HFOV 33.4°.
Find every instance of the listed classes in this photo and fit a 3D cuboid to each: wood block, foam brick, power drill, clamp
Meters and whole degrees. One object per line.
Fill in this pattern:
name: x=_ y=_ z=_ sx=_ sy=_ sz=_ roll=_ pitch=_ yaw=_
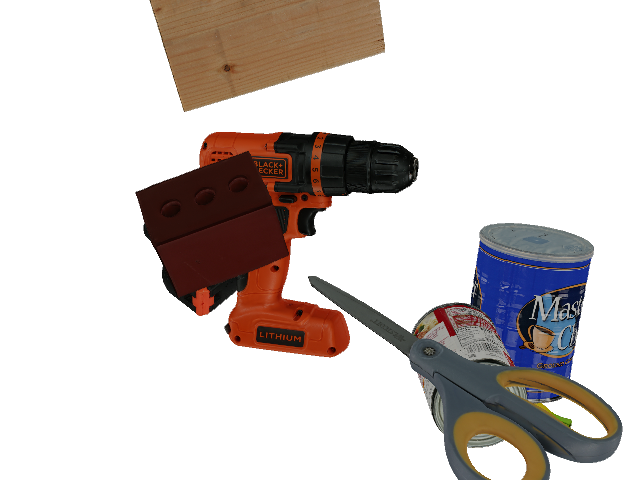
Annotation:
wood block: x=-0.051 y=-0.211 z=1.035 sx=0.206 sy=0.090 sz=0.091 roll=-17 pitch=-43 yaw=-5
foam brick: x=-0.066 y=-0.010 z=0.664 sx=0.078 sy=0.051 sz=0.053 roll=-21 pitch=46 yaw=-5
power drill: x=-0.011 y=0.001 z=0.900 sx=0.185 sy=0.188 sz=0.057 roll=5 pitch=15 yaw=17
clamp: x=-0.110 y=0.017 z=1.081 sx=0.120 sy=0.039 sz=0.171 roll=-11 pitch=34 yaw=-11

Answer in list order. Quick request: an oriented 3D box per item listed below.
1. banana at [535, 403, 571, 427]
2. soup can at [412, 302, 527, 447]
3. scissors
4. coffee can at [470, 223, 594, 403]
banana: x=0.210 y=0.150 z=1.174 sx=0.069 sy=0.037 sz=0.198 roll=11 pitch=26 yaw=-14
soup can: x=0.105 y=0.094 z=0.764 sx=0.068 sy=0.068 sz=0.102 roll=0 pitch=19 yaw=-4
scissors: x=0.054 y=0.076 z=0.558 sx=0.202 sy=0.016 sz=0.096 roll=20 pitch=42 yaw=27
coffee can: x=0.188 y=0.065 z=0.984 sx=0.103 sy=0.140 sz=0.103 roll=6 pitch=16 yaw=-2
